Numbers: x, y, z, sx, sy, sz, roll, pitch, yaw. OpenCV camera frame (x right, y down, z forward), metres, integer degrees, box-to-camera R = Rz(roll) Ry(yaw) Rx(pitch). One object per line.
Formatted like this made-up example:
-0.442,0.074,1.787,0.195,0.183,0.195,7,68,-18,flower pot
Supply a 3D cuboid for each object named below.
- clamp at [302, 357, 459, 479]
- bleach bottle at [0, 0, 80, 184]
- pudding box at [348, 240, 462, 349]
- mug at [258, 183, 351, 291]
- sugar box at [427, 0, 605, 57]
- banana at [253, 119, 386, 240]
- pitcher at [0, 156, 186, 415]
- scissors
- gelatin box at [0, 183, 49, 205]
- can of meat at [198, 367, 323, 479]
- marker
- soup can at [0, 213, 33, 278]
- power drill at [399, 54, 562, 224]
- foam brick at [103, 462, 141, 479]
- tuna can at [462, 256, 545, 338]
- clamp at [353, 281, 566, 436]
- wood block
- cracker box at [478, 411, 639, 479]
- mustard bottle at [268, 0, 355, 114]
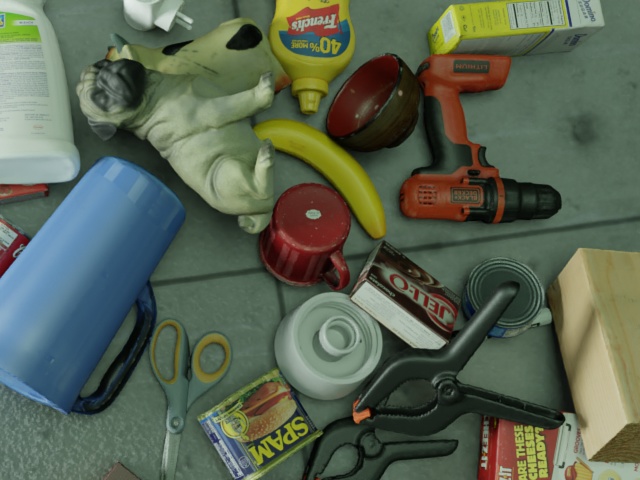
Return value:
0.061,0.218,1.123,0.171,0.039,0.120,-42,85,-11,clamp
-0.303,-0.182,1.092,0.102,0.068,0.251,-3,66,-13,bleach bottle
0.092,0.063,1.130,0.113,0.090,0.039,35,120,-3,pudding box
-0.007,0.001,1.112,0.093,0.082,0.117,-29,75,-20,mug
0.219,-0.239,1.204,0.176,0.093,0.048,-10,84,-13,sugar box
0.000,-0.078,1.165,0.198,0.037,0.069,32,93,-3,banana
-0.232,0.046,1.059,0.145,0.149,0.242,29,72,12,pitcher
-0.130,0.179,1.103,0.096,0.016,0.202,-7,82,-12,scissors
-0.330,-0.075,1.101,0.089,0.030,0.073,-11,82,-12,gelatin box
-0.062,0.190,1.087,0.101,0.058,0.084,-29,84,-29,can of meat
0.198,0.097,1.179,0.121,0.020,0.020,-13,83,-13,marker
-0.342,0.023,1.063,0.068,0.068,0.102,35,76,-3,soup can
0.179,-0.111,1.192,0.184,0.057,0.187,1,80,-11,power drill
-0.205,0.265,1.056,0.053,0.051,0.078,40,76,-2,foam brick
0.199,0.063,1.165,0.086,0.034,0.086,3,62,-5,tuna can
0.137,0.152,1.083,0.210,0.036,0.164,-26,102,10,clamp
0.316,0.120,1.119,0.090,0.091,0.206,4,53,-13,wood block
0.278,0.268,1.139,0.213,0.072,0.164,7,78,-9,cracker box
-0.009,-0.233,1.177,0.096,0.058,0.191,4,80,-11,mustard bottle
